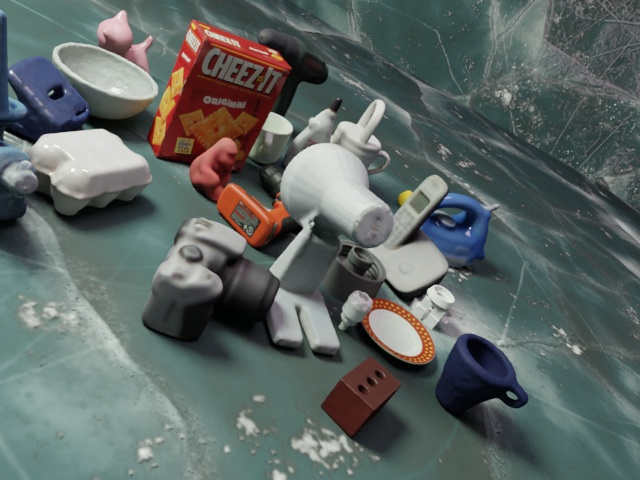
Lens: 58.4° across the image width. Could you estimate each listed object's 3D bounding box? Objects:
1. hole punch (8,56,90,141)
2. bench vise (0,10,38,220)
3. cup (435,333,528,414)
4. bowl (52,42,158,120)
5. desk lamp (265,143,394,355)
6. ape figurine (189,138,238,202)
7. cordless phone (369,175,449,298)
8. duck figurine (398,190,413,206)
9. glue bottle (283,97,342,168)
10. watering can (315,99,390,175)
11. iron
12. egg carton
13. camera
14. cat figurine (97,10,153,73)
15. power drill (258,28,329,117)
[{"bbox_3d":[-0.381,-0.195,0.805,0.101,0.091,0.108,27,28,-10],"label":"hole punch"},{"bbox_3d":[-0.348,-0.142,0.612,0.207,0.219,0.122,35,27,5],"label":"bench vise"},{"bbox_3d":[0.211,0.198,0.773,0.117,0.095,0.092,42,29,18],"label":"cup"},{"bbox_3d":[-0.355,-0.246,0.933,0.168,0.074,0.167,25,28,-14],"label":"bowl"},{"bbox_3d":[0.007,0.003,0.751,0.118,0.213,0.202,14,32,-31],"label":"desk lamp"},{"bbox_3d":[-0.161,-0.119,0.908,0.076,0.092,0.078,41,29,17],"label":"ape figurine"},{"bbox_3d":[0.171,-0.007,0.968,0.094,0.185,0.147,3,39,-44],"label":"cordless phone"},{"bbox_3d":[0.235,-0.100,1.296,0.105,0.086,0.077,12,33,-34],"label":"duck figurine"},{"bbox_3d":[-0.004,-0.204,1.122,0.078,0.173,0.037,21,29,-21],"label":"glue bottle"},{"bbox_3d":[0.068,-0.203,1.174,0.173,0.194,0.100,15,32,-30],"label":"watering can"},{"bbox_3d":[0.242,-0.040,1.145,0.259,0.141,0.118,12,33,-34],"label":"iron"},{"bbox_3d":[-0.298,-0.091,0.744,0.107,0.069,0.151,38,28,11],"label":"egg carton"},{"bbox_3d":[-0.117,0.046,0.674,0.137,0.100,0.143,26,28,-11],"label":"camera"},{"bbox_3d":[-0.367,-0.365,1.069,0.067,0.117,0.128,44,30,22],"label":"cat figurine"},{"bbox_3d":[-0.084,-0.329,1.206,0.075,0.208,0.230,44,29,22],"label":"power drill"}]
